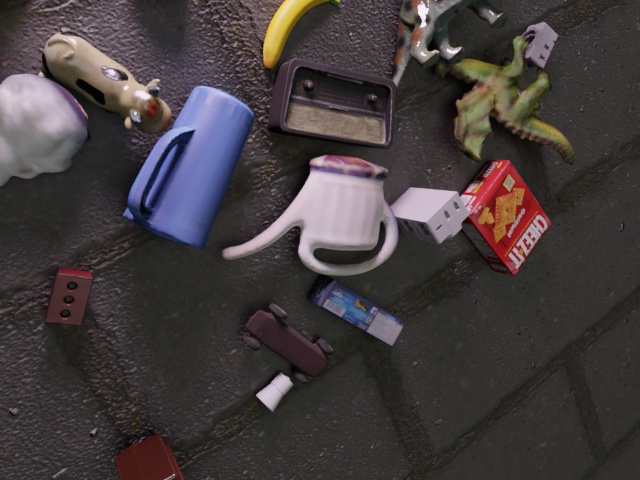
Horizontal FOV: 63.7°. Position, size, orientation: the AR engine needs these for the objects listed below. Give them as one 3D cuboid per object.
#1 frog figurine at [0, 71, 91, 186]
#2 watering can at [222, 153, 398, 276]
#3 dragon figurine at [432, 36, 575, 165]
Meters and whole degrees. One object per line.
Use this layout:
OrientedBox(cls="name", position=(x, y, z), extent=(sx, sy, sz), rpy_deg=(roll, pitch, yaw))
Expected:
OrientedBox(cls="frog figurine", position=(-0.411, -0.147, 0.714), extent=(0.162, 0.123, 0.134), rpy_deg=(-47, 135, -25))
OrientedBox(cls="watering can", position=(0.003, -0.047, 0.937), extent=(0.347, 0.104, 0.224), rpy_deg=(5, 94, -27))
OrientedBox(cls="dragon figurine", position=(0.377, -0.264, 1.091), extent=(0.244, 0.122, 0.407), rpy_deg=(-39, 102, -9))
